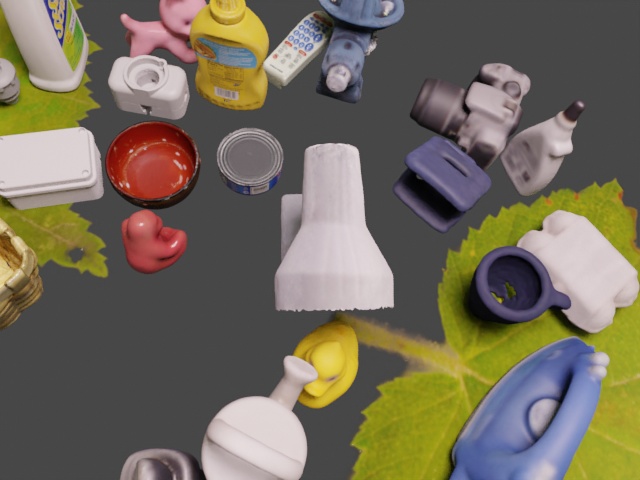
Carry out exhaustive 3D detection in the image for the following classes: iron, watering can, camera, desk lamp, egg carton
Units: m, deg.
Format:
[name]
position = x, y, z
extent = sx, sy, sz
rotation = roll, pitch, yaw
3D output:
[iron]
position = 0.253, 0.193, 0.625
extent = 0.118, 0.141, 0.259
rotation = 37, 69, 8
[watering can]
position = -0.062, 0.196, 0.557
extent = 0.101, 0.194, 0.173
rotation = 9, 68, -3
[camera]
position = 0.204, -0.188, 0.789
extent = 0.137, 0.101, 0.143
rotation = 25, 68, 3
[desk lamp]
position = 0.006, 0.002, 0.630
extent = 0.118, 0.213, 0.203
rotation = -1, 69, -7
[egg carton]
position = 0.326, 0.039, 0.733
extent = 0.107, 0.069, 0.150
rotation = -36, 77, -18

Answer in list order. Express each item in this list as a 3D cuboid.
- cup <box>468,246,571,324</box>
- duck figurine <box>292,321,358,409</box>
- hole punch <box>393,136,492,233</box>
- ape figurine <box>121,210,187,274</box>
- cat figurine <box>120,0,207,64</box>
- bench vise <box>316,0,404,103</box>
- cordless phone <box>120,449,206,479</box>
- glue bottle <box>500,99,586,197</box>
[cup]
position = 0.232, 0.068, 0.696
extent = 0.117, 0.095, 0.092
rotation = 18, 68, 0
[duck figurine]
position = 0.009, 0.136, 0.647
extent = 0.077, 0.086, 0.105
rotation = 28, 68, 5
[hole punch]
position = 0.163, -0.084, 0.748
extent = 0.108, 0.091, 0.101
rotation = 42, 70, 10
[ape figurine]
position = -0.201, -0.004, 0.672
extent = 0.077, 0.092, 0.076
rotation = 34, 69, 7
[cat figurine]
position = -0.204, -0.296, 0.770
extent = 0.128, 0.117, 0.067
rotation = -17, 72, -13
[bench vise]
position = 0.060, -0.298, 0.749
extent = 0.121, 0.219, 0.207
rotation = -1, 69, -7
[cordless phone]
position = -0.157, 0.267, 0.522
extent = 0.094, 0.185, 0.147
rotation = -2, 69, -7
[glue bottle]
position = 0.291, -0.125, 0.736
extent = 0.037, 0.173, 0.078
rotation = -17, 72, -13
